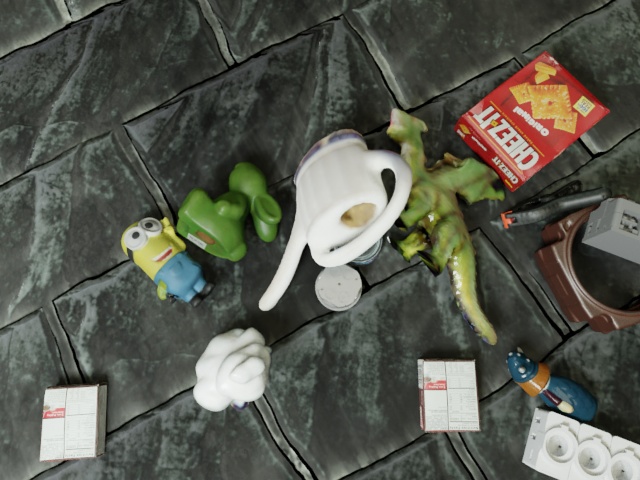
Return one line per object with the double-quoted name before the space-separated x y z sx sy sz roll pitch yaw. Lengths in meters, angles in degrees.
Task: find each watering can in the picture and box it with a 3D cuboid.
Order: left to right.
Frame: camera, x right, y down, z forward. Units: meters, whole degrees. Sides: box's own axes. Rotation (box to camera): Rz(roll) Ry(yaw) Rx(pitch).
"watering can" 0.003 -0.043 0.860 0.343 0.103 0.230 -37 45 26

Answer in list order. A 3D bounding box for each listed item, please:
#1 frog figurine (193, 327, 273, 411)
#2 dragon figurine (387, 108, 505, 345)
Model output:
"frog figurine" -0.136 0.199 0.788 0.138 0.157 0.123 -44 79 -9
"dragon figurine" 0.233 -0.050 0.892 0.245 0.121 0.411 -38 88 -17
